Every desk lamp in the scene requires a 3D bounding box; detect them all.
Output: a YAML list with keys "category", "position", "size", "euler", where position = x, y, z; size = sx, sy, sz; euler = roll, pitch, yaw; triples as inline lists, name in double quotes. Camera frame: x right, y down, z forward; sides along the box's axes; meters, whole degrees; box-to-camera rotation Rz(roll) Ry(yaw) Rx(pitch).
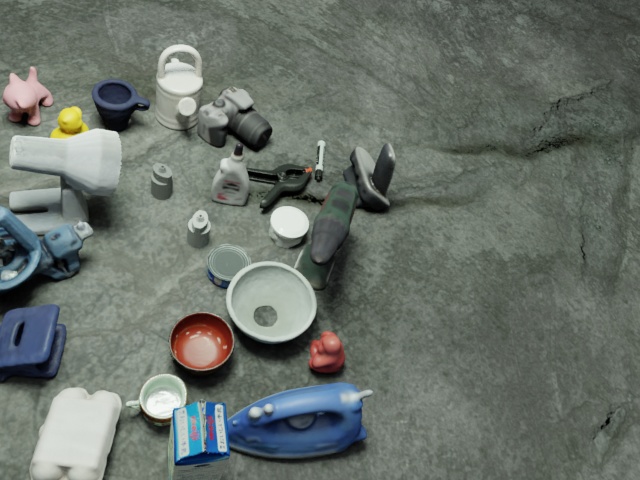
- category: "desk lamp"
  position: [-0.462, -0.107, 1.032]
  size: [0.204, 0.213, 0.117]
  euler: [-7, 59, -22]

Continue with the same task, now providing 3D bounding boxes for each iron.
- category: "iron"
  position: [-0.040, 0.286, 0.936]
  size: [0.259, 0.141, 0.118]
  euler: [-3, 57, -19]

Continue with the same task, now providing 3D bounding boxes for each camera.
- category: "camera"
  position: [-0.185, -0.273, 1.307]
  size: [0.136, 0.100, 0.143]
  euler: [40, 54, 12]

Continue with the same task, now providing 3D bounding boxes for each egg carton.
- category: "egg carton"
  position: [-0.368, 0.300, 0.868]
  size: [0.107, 0.069, 0.150]
  euler: [10, 54, -10]

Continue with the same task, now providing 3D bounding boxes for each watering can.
- category: "watering can"
  position: [-0.304, -0.339, 1.257]
  size: [0.101, 0.194, 0.172]
  euler: [-29, 68, -31]

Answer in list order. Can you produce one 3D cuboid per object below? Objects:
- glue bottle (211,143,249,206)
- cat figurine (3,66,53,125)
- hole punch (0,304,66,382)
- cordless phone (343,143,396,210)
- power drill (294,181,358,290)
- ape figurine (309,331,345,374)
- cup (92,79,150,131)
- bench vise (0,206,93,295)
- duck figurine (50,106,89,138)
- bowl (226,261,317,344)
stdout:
- category: "glue bottle"
  position: [-0.176, -0.137, 1.169]
  size: [0.078, 0.173, 0.037]
  euler: [6, 55, -13]
- category: "cat figurine"
  position: [-0.609, -0.303, 1.183]
  size: [0.067, 0.117, 0.128]
  euler: [12, 53, -9]
- category: "hole punch"
  position: [-0.470, 0.162, 0.918]
  size: [0.101, 0.091, 0.108]
  euler: [5, 55, -14]
- category: "cordless phone"
  position: [0.126, -0.168, 1.279]
  size: [0.094, 0.185, 0.147]
  euler: [-6, 58, -21]
- category: "power drill"
  position: [0.010, 0.004, 1.107]
  size: [0.075, 0.208, 0.230]
  euler: [22, 52, -1]
- category: "ape figurine"
  position: [0.015, 0.201, 1.044]
  size: [0.076, 0.092, 0.078]
  euler: [42, 54, 13]
- category: "cup"
  position: [-0.428, -0.283, 1.241]
  size: [0.118, 0.095, 0.091]
  euler: [9, 54, -11]
- category: "bench vise"
  position: [-0.493, -0.004, 0.946]
  size: [0.121, 0.219, 0.208]
  euler: [38, 54, 11]
- category: "duck figurine"
  position: [-0.516, -0.229, 1.180]
  size: [0.077, 0.086, 0.104]
  euler: [13, 53, -8]
- category: "bowl"
  position: [-0.094, 0.128, 1.072]
  size: [0.167, 0.074, 0.167]
  euler: [9, 54, -12]
